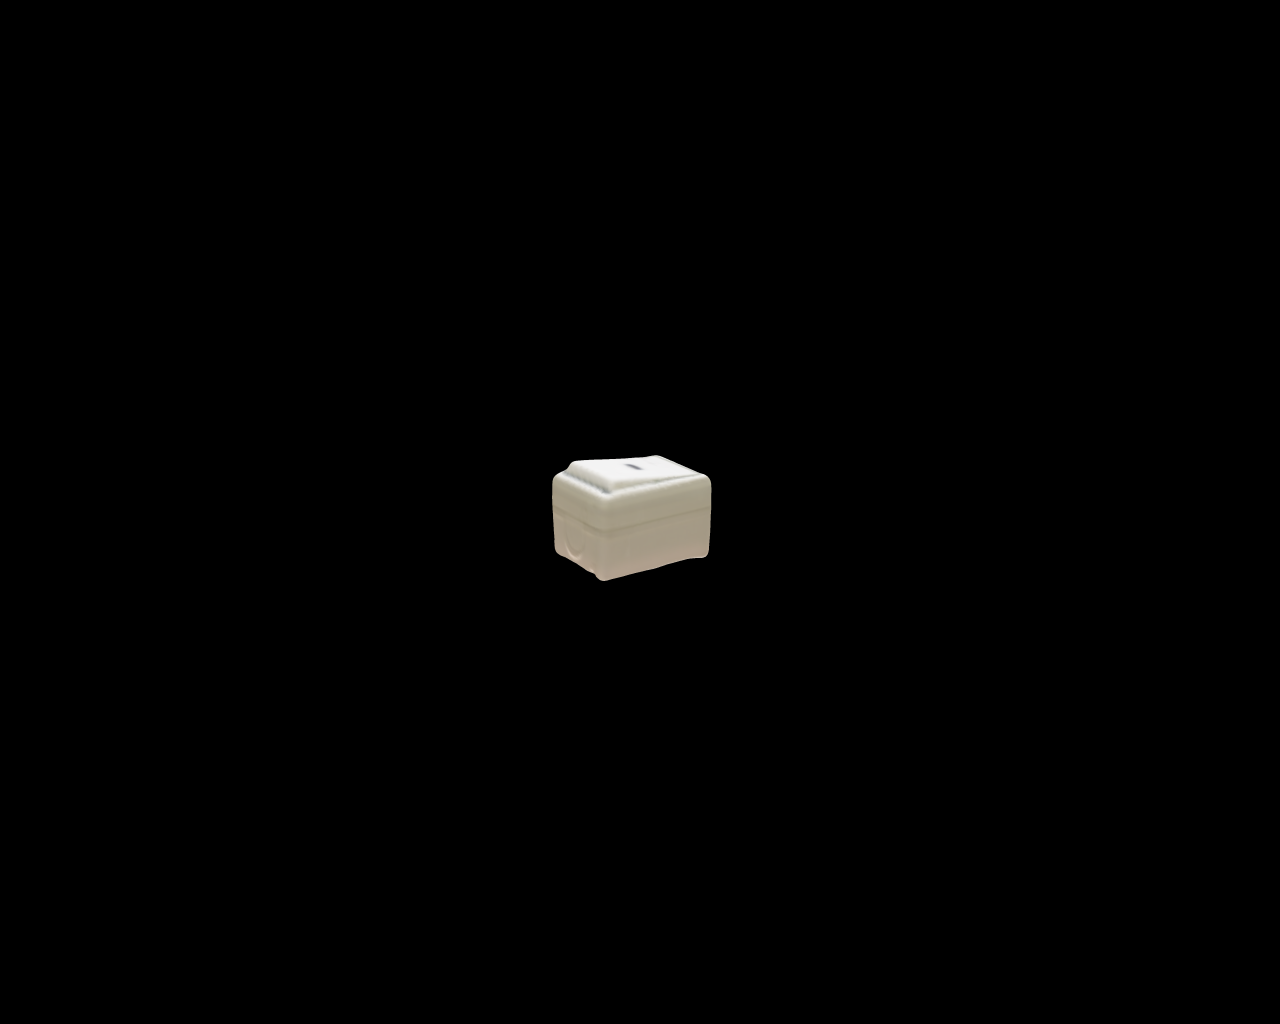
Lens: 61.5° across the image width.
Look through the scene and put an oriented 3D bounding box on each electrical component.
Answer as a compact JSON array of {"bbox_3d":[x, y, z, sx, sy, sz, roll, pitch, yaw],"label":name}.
[{"bbox_3d":[0.001,-0.003,0.650,0.096,0.061,0.062,-12,23,-31],"label":"electrical component"}]
